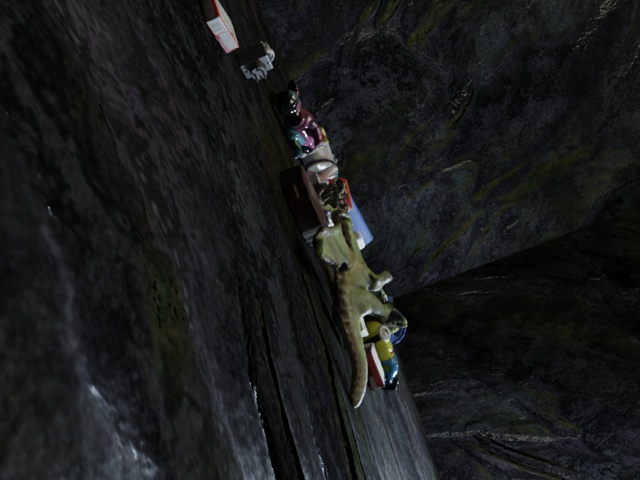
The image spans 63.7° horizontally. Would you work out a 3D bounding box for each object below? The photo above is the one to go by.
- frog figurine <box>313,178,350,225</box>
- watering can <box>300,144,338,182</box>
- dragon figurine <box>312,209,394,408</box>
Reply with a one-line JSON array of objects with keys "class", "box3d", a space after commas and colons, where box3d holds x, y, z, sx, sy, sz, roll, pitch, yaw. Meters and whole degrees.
[{"class": "frog figurine", "box3d": [0.004, -0.066, 1.310, 0.139, 0.123, 0.156, 62, -33, 18]}, {"class": "watering can", "box3d": [-0.039, -0.319, 1.731, 0.345, 0.103, 0.228, 25, 43, -62]}, {"class": "dragon figurine", "box3d": [0.041, 0.084, 0.996, 0.239, 0.121, 0.420, 55, 24, -27]}]
